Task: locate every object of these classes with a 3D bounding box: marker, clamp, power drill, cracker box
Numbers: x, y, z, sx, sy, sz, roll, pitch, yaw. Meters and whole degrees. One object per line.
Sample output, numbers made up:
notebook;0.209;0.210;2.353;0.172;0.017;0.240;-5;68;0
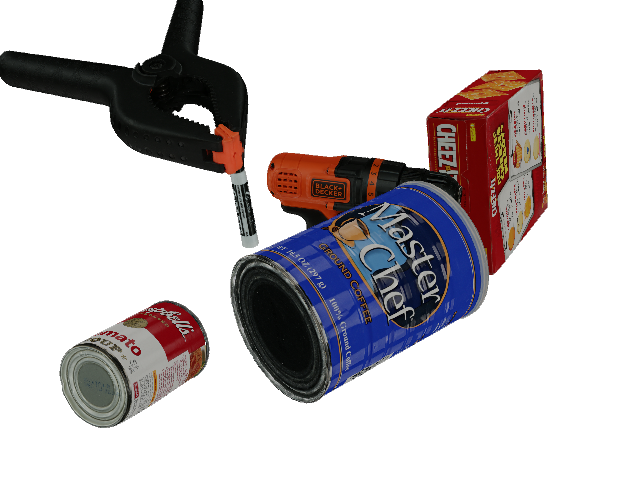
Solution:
marker;-0.086;-0.048;1.172;0.020;0.121;0.020;-6;29;3
clamp;-0.106;-0.114;0.745;0.164;0.036;0.210;-33;49;-27
power drill;0.038;0.011;1.015;0.185;0.188;0.057;9;20;17
cracker box;0.180;-0.079;1.128;0.072;0.164;0.213;4;22;26

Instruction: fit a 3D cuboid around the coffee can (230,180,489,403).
coffee can;0.026;0.031;0.707;0.140;0.103;0.103;-25;14;-31

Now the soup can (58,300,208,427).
soup can;-0.142;0.094;0.821;0.069;0.068;0.102;0;15;30
